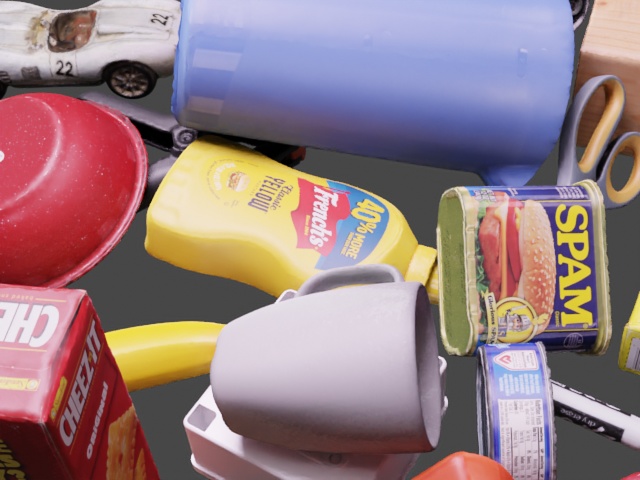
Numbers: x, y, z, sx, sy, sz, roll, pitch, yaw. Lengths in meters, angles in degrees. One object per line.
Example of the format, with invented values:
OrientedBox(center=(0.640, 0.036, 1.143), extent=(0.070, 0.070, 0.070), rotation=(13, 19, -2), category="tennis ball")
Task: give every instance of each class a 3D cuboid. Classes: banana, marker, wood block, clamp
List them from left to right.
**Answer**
OrientedBox(center=(-0.139, 0.081, 0.616), extent=(0.197, 0.037, 0.070), rotation=(-15, 16, -15), category="banana")
OrientedBox(center=(-0.097, -0.052, 0.740), extent=(0.171, 0.039, 0.120), rotation=(1, 63, 7), category="clamp")
OrientedBox(center=(0.154, 0.098, 0.599), extent=(0.121, 0.020, 0.020), rotation=(22, 55, 22), category="marker")
OrientedBox(center=(0.280, -0.104, 0.716), extent=(0.206, 0.091, 0.090), rotation=(13, 52, 15), category="wood block")

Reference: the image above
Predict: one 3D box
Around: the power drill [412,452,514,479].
OrientedBox(center=(0.074, 0.188, 0.455), extent=(0.185, 0.057, 0.188), rotation=(-37, 41, 20), category="power drill")

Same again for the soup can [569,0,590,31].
OrientedBox(center=(0.173, -0.213, 0.835), extent=(0.068, 0.068, 0.102), rotation=(2, 49, 6), category="soup can")

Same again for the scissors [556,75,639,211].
OrientedBox(center=(0.162, -0.006, 0.681), extent=(0.016, 0.096, 0.201), rotation=(10, 76, 52), category="scissors")

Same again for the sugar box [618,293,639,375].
OrientedBox(center=(0.249, 0.014, 0.648), extent=(0.093, 0.048, 0.176), rotation=(17, 49, 18), category="sugar box")

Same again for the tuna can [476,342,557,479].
OrientedBox(center=(0.102, 0.097, 0.561), extent=(0.034, 0.086, 0.086), rotation=(-2, 49, 5), category="tuna can")

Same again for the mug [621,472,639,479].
OrientedBox(center=(0.152, 0.157, 0.507), extent=(0.117, 0.081, 0.093), rotation=(26, 56, 24), category="mug")

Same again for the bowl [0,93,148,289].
OrientedBox(center=(-0.197, -0.042, 0.700), extent=(0.162, 0.055, 0.162), rotation=(-10, 57, 15), category="bowl")

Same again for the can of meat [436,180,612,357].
OrientedBox(center=(0.115, 0.017, 0.615), extent=(0.084, 0.057, 0.102), rotation=(-1, 85, -11), category="can of meat")

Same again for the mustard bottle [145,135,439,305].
OrientedBox(center=(-0.004, 0.000, 0.661), extent=(0.192, 0.058, 0.096), rotation=(20, 43, 8), category="mustard bottle")

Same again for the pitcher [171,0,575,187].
OrientedBox(center=(0.031, -0.125, 0.690), extent=(0.242, 0.145, 0.149), rotation=(6, 37, -8), category="pitcher")

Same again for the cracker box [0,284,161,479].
OrientedBox(center=(-0.167, 0.103, 0.493), extent=(0.164, 0.214, 0.072), rotation=(3, 50, 8), category="cracker box")
